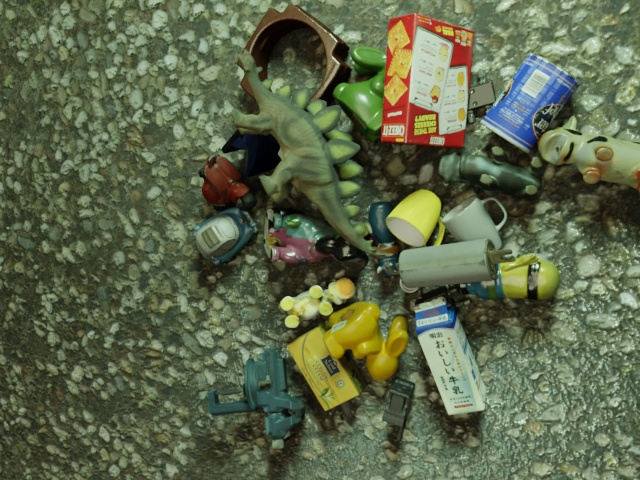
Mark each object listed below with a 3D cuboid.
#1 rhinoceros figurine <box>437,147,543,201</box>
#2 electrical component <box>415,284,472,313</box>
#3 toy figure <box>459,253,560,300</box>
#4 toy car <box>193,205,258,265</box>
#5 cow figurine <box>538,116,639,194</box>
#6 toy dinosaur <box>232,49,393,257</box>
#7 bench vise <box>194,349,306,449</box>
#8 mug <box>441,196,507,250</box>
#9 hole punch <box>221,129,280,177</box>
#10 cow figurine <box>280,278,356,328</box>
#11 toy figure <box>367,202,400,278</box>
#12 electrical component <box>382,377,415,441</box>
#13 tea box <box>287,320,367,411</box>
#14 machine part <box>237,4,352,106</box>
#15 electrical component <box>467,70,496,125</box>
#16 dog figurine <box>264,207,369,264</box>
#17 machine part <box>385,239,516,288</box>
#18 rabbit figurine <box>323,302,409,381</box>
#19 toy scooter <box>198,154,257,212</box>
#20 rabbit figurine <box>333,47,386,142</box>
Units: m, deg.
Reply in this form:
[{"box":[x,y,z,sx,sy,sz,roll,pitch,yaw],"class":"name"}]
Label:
[{"box":[0.314,-0.123,0.988,0.190,0.112,0.073,13,87,7],"class":"rhinoceros figurine"},{"box":[0.244,0.118,1.088,0.102,0.045,0.078,-33,114,26],"class":"electrical component"},{"box":[0.355,0.075,1.014,0.180,0.082,0.089,-12,90,22],"class":"toy figure"},{"box":[-0.226,-0.007,1.224,0.162,0.103,0.109,-32,87,25],"class":"toy car"},{"box":[0.472,-0.148,0.917,0.195,0.127,0.085,13,123,4],"class":"cow figurine"},{"box":[-0.022,-0.150,1.025,0.199,0.105,0.471,-26,98,4],"class":"toy dinosaur"},{"box":[-0.159,0.371,1.239,0.241,0.129,0.223,-8,88,6],"class":"bench vise"},{"box":[0.306,-0.026,1.024,0.109,0.081,0.107,-35,96,16],"class":"mug"},{"box":[-0.128,-0.202,1.140,0.092,0.142,0.116,52,126,9],"class":"hole punch"},{"box":[0.001,0.132,1.170,0.167,0.098,0.068,-22,84,5],"class":"cow figurine"},{"box":[0.136,0.000,1.103,0.064,0.058,0.154,-5,100,25],"class":"toy figure"},{"box":[0.165,0.362,1.144,0.048,0.075,0.119,16,107,18],"class":"electrical component"},{"box":[0.015,0.277,1.192,0.098,0.068,0.169,-35,84,24],"class":"tea box"},{"box":[-0.052,-0.356,1.105,0.201,0.087,0.201,41,110,11],"class":"machine part"},{"box":[0.297,-0.269,1.012,0.063,0.021,0.094,-10,95,23],"class":"electrical component"},{"box":[-0.002,-0.003,1.140,0.219,0.192,0.108,5,100,-14],"class":"dog figurine"},{"box":[0.238,0.046,1.001,0.243,0.079,0.079,-11,95,31],"class":"machine part"},{"box":[0.113,0.215,1.135,0.162,0.122,0.173,-30,101,14],"class":"rabbit figurine"},{"box":[-0.216,-0.127,1.166,0.184,0.075,0.135,10,141,55],"class":"toy scooter"},{"box":[0.121,-0.298,1.044,0.170,0.121,0.159,-42,83,1],"class":"rabbit figurine"}]
